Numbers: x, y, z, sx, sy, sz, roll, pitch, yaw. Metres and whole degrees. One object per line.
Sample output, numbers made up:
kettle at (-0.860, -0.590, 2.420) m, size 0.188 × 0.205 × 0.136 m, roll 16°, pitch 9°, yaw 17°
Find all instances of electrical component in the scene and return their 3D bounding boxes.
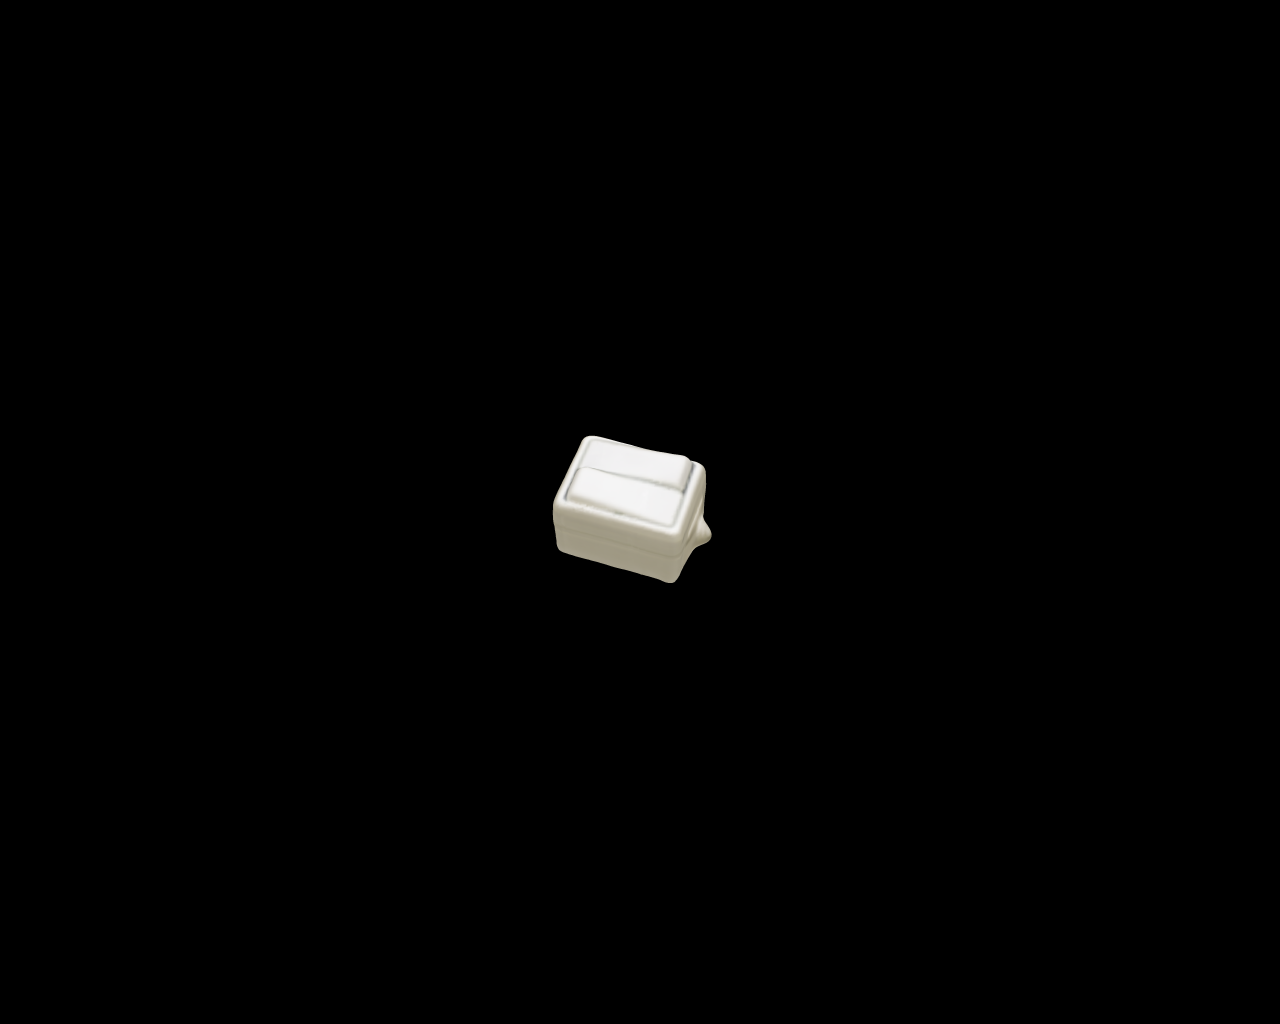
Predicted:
electrical component at (0.001, -0.003, 0.650) m, size 0.096 × 0.062 × 0.061 m, roll 15°, pitch -35°, yaw 11°
